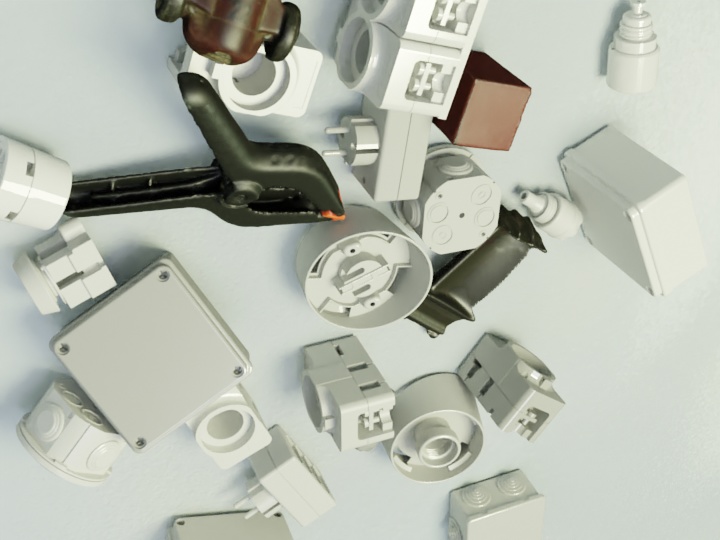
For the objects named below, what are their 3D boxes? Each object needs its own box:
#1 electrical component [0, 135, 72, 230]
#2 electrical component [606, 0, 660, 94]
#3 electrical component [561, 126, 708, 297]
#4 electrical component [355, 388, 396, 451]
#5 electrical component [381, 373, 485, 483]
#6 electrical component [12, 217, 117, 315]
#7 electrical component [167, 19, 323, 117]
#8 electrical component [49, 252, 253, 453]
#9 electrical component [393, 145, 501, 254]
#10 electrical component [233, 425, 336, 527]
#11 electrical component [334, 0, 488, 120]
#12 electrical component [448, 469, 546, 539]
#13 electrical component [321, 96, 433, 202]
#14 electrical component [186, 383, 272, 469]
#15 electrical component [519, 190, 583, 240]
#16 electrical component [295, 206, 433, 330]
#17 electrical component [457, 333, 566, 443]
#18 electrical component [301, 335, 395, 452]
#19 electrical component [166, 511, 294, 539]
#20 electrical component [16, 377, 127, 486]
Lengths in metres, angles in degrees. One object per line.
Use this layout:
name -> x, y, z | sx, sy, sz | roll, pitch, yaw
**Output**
electrical component -> -0.225, -0.056, 0.719 | 0.047, 0.055, 0.055 | 18, 112, -38
electrical component -> 0.220, -0.178, 0.862 | 0.040, 0.040, 0.078 | -16, 127, -16
electrical component -> 0.232, -0.050, 0.910 | 0.056, 0.108, 0.108 | -33, 130, -5
electrical component -> 0.011, 0.133, 0.974 | 0.035, 0.035, 0.061 | 23, 107, -35
electrical component -> 0.068, 0.149, 1.005 | 0.099, 0.064, 0.099 | -6, 124, -9
electrical component -> -0.213, 0.001, 0.769 | 0.055, 0.048, 0.066 | -31, 130, -14
electrical component -> -0.078, -0.140, 0.732 | 0.089, 0.055, 0.050 | 6, 118, -29
electrical component -> -0.154, 0.061, 0.805 | 0.109, 0.056, 0.108 | -36, 101, 0
electrical component -> 0.071, -0.056, 0.865 | 0.080, 0.051, 0.080 | -13, 126, -18
electrical component -> -0.077, 0.196, 0.965 | 0.076, 0.047, 0.083 | -35, 130, -1
electrical component -> 0.038, -0.192, 0.732 | 0.062, 0.089, 0.150 | 4, 119, -28
electrical component -> 0.139, 0.261, 1.113 | 0.100, 0.048, 0.099 | -14, 126, -17
electrical component -> 0.007, -0.098, 0.808 | 0.076, 0.047, 0.083 | -5, 124, -23
electrical component -> -0.116, 0.115, 0.886 | 0.050, 0.055, 0.089 | -31, 130, -4
electrical component -> 0.161, -0.051, 0.923 | 0.061, 0.035, 0.035 | 26, 107, -33
electrical component -> 0.000, 0.000, 0.859 | 0.099, 0.064, 0.099 | -13, 126, -18
electrical component -> 0.140, 0.103, 0.980 | 0.050, 0.089, 0.055 | 26, 108, -36
electrical component -> -0.014, 0.104, 0.906 | 0.056, 0.089, 0.050 | -13, 126, -18
electrical component -> -0.116, 0.266, 0.974 | 0.113, 0.078, 0.057 | 1, 124, -27
electrical component -> -0.218, 0.124, 0.828 | 0.080, 0.080, 0.051 | 32, 98, -38
